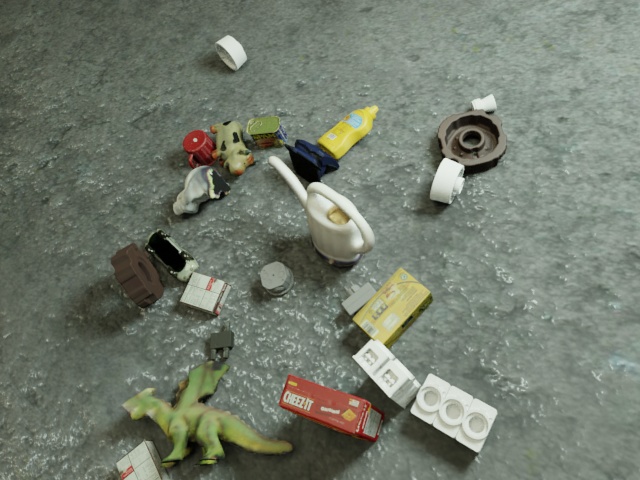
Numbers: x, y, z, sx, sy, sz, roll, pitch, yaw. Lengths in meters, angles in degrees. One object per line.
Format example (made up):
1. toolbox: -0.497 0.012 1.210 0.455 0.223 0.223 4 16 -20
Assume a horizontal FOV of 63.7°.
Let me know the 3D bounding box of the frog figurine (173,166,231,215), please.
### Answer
1. frog figurine: -0.360 -0.143 1.487 0.158 0.120 0.140 -17 28 20

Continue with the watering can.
1. watering can: 0.004 -0.064 1.270 0.105 0.219 0.352 -37 57 -23

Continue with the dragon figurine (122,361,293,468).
1. dragon figurine: -0.264 0.396 1.202 0.410 0.119 0.248 -7 55 5
